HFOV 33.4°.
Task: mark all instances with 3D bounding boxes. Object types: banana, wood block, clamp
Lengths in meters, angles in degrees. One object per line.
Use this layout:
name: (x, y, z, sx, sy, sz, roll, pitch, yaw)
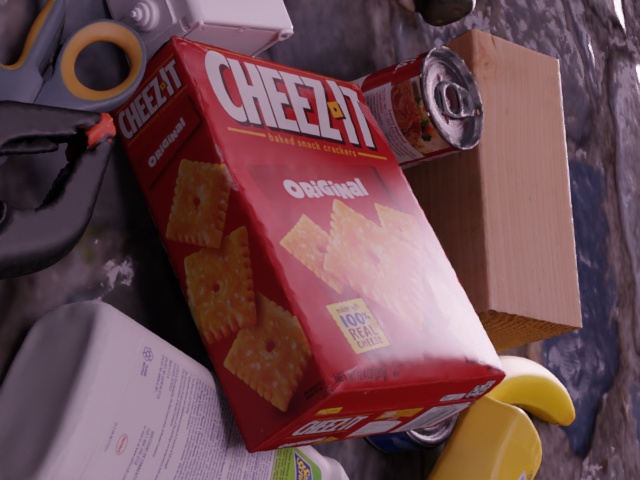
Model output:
banana: (0.139, 0.121, 0.804, 0.197, 0.037, 0.069, -4, 98, -50)
wood block: (0.119, -0.032, 0.772, 0.090, 0.090, 0.206, 11, 68, -32)
clamp: (-0.152, 0.000, 0.460, 0.171, 0.039, 0.120, -28, 100, -36)

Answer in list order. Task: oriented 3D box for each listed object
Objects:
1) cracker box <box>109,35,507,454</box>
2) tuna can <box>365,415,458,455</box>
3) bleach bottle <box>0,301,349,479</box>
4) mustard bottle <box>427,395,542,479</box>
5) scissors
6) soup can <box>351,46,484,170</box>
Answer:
cracker box: (-0.004, 0.001, 0.586, 0.163, 0.072, 0.214, 5, 53, -50)
tuna can: (0.057, 0.098, 0.710, 0.086, 0.034, 0.086, 20, 62, -46)
bleach bottle: (-0.051, 0.131, 0.545, 0.250, 0.068, 0.102, 42, 52, -38)
mustard bottle: (0.074, 0.195, 0.656, 0.191, 0.058, 0.096, -56, 153, -29)
scissors: (-0.138, -0.046, 0.515, 0.096, 0.016, 0.201, 14, 64, -22)
soup can: (0.047, -0.079, 0.702, 0.068, 0.102, 0.068, 20, 62, -46)
